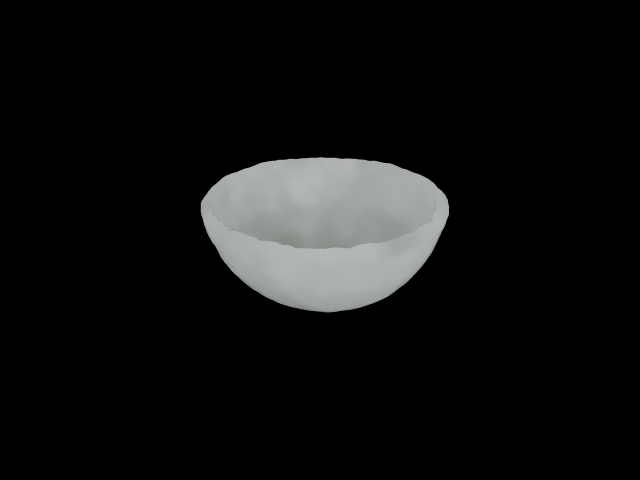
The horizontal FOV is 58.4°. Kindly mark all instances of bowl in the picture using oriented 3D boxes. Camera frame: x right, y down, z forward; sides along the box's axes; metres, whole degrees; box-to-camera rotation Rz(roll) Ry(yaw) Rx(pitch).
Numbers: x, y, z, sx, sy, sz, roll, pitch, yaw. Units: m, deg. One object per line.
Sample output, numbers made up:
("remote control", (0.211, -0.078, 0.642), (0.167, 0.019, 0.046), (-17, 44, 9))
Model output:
("bowl", (0.004, 0.001, 0.400), (0.167, 0.075, 0.167), (0, 27, 0))
